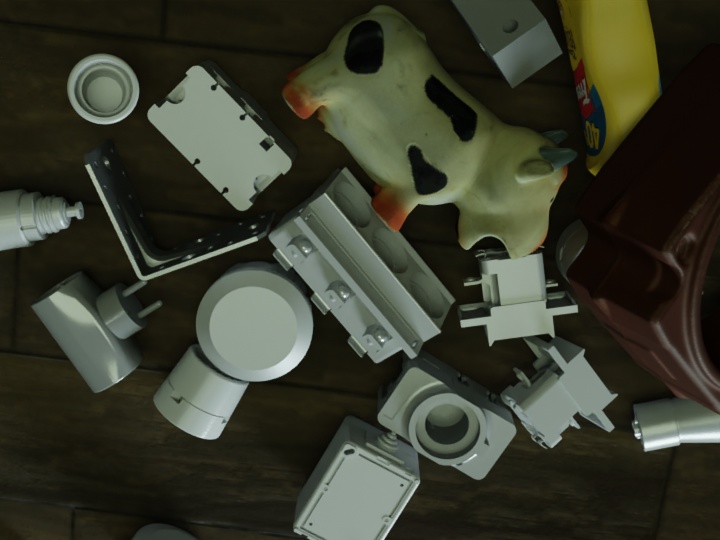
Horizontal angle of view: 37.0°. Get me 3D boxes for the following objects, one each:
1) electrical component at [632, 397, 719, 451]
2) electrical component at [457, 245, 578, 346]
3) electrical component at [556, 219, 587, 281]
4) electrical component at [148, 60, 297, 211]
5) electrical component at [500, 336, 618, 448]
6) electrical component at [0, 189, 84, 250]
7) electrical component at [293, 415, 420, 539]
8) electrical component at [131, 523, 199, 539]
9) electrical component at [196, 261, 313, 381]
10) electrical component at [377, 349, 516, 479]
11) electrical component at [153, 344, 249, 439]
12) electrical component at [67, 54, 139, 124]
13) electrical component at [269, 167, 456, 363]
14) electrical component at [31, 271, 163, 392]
[{"bbox_3d":[0.231,0.109,0.779,0.065,0.044,0.044,-13,105,9],"label":"electrical component"},{"bbox_3d":[0.108,0.015,0.754,0.081,0.042,0.063,-8,104,2],"label":"electrical component"},{"bbox_3d":[0.167,-0.006,0.745,0.055,0.047,0.055,0,105,1],"label":"electrical component"},{"bbox_3d":[-0.090,-0.092,0.721,0.050,0.055,0.089,-42,100,12],"label":"electrical component"},{"bbox_3d":[0.138,0.088,0.763,0.064,0.042,0.081,-41,108,-6],"label":"electrical component"},{"bbox_3d":[-0.232,-0.036,0.746,0.078,0.040,0.040,-8,105,3],"label":"electrical component"},{"bbox_3d":[0.001,0.153,0.783,0.062,0.061,0.096,29,104,-7],"label":"electrical component"},{"bbox_3d":[-0.145,0.233,0.799,0.080,0.080,0.051,35,108,-8],"label":"electrical component"},{"bbox_3d":[-0.072,0.033,0.757,0.080,0.051,0.080,0,105,1],"label":"electrical component"},{"bbox_3d":[0.061,0.103,0.772,0.089,0.055,0.050,31,104,-7],"label":"electrical component"},{"bbox_3d":[-0.112,0.086,0.771,0.055,0.055,0.047,32,100,-8],"label":"electrical component"},{"bbox_3d":[-0.169,-0.116,0.709,0.044,0.065,0.044,-1,93,-12],"label":"electrical component"},{"bbox_3d":[0.000,0.000,0.739,0.063,0.078,0.121,-33,103,32],"label":"electrical component"},{"bbox_3d":[-0.178,0.035,0.763,0.079,0.043,0.077,-31,103,9],"label":"electrical component"}]
